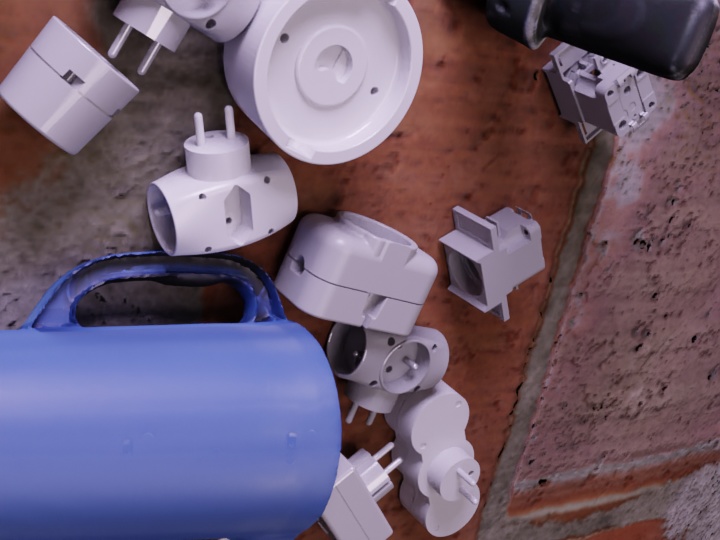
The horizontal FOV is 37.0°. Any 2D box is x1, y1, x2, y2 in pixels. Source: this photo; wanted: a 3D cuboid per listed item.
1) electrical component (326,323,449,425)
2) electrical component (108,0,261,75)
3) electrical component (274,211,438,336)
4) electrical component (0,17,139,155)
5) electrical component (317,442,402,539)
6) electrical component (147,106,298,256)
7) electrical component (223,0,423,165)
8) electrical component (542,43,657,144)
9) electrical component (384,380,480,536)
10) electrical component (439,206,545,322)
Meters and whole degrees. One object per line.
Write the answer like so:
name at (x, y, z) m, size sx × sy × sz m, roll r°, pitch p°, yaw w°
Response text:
electrical component at (0.013, 0.074, 0.752) m, size 0.077 × 0.044 × 0.079 m, roll 12°, pitch 107°, yaw -39°
electrical component at (-0.102, -0.140, 0.557) m, size 0.077 × 0.044 × 0.079 m, roll 27°, pitch 97°, yaw -41°
electrical component at (0.000, 0.000, 0.697) m, size 0.095 × 0.054 × 0.059 m, roll 14°, pitch 105°, yaw -39°
electrical component at (-0.148, -0.092, 0.544) m, size 0.047 × 0.055 × 0.055 m, roll -48°, pitch 131°, yaw 1°
electrical component at (-0.001, 0.156, 0.784) m, size 0.076 × 0.047 × 0.083 m, roll -38°, pitch 129°, yaw -14°
electrical component at (-0.081, -0.055, 0.618) m, size 0.077 × 0.043 × 0.079 m, roll -18°, pitch 122°, yaw -27°
electrical component at (-0.025, -0.120, 0.610) m, size 0.108 × 0.060 × 0.108 m, roll -16°, pitch 122°, yaw -28°
electrical component at (0.167, -0.125, 0.741) m, size 0.042 × 0.064 × 0.081 m, roll -40°, pitch 131°, yaw -10°
electrical component at (0.064, 0.148, 0.808) m, size 0.052 × 0.074 × 0.138 m, roll -26°, pitch 126°, yaw -22°
electrical component at (0.096, -0.010, 0.768) m, size 0.064 × 0.042 × 0.081 m, roll -31°, pitch 129°, yaw -23°
